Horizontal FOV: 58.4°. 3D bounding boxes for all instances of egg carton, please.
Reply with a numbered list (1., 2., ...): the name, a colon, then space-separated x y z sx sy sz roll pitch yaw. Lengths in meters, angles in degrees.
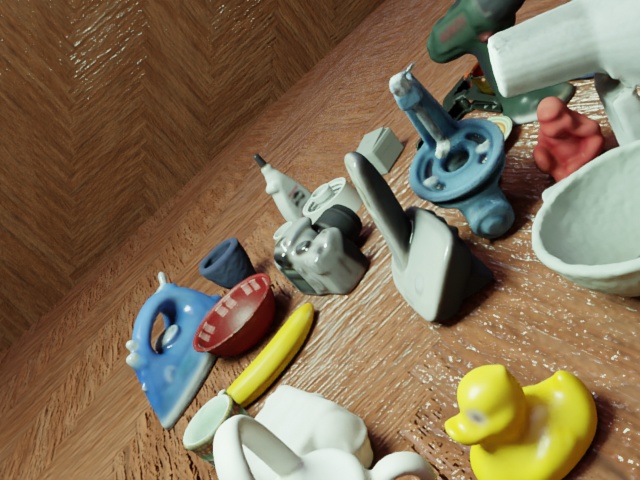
1. egg carton: -0.019 0.202 0.555 0.107 0.069 0.150 -51 23 -24

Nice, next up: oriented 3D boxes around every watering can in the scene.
1. watering can: -0.007 0.194 0.373 0.173 0.194 0.100 -47 22 -14

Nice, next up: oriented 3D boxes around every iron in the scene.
1. iron: -0.249 0.165 0.931 0.118 0.142 0.258 -32 23 24

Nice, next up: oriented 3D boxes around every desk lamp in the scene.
1. desk lamp: 0.264 -0.134 0.522 0.203 0.214 0.118 -32 23 23

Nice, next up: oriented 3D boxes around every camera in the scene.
1. camera: 0.008 0.003 0.859 0.137 0.101 0.142 -51 23 -25

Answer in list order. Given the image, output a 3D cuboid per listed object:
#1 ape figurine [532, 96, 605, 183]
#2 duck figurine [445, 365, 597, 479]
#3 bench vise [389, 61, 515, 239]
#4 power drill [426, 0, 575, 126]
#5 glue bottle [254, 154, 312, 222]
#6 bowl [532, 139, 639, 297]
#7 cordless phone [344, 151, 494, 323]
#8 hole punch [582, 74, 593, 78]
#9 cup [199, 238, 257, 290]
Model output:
1. ape figurine: 0.275 -0.121 0.650 0.077 0.092 0.076 -19 30 44
2. duck figurine: 0.139 0.123 0.413 0.104 0.086 0.077 -39 21 6
3. bench vise: 0.140 -0.118 0.699 0.121 0.220 0.207 -40 21 3
4. power drill: 0.260 -0.267 0.799 0.076 0.209 0.229 -50 22 -20
5. glue bottle: -0.068 -0.095 1.084 0.037 0.173 0.078 -20 30 44
6. bowl: 0.267 -0.010 0.468 0.167 0.075 0.167 -35 22 17
7. cordless phone: 0.089 -0.011 0.624 0.094 0.185 0.147 -42 21 0
8. hole punch: 0.379 -0.290 0.803 0.101 0.091 0.108 -45 21 -9
9. cup: -0.167 0.061 1.061 0.117 0.095 0.092 -18 31 46
